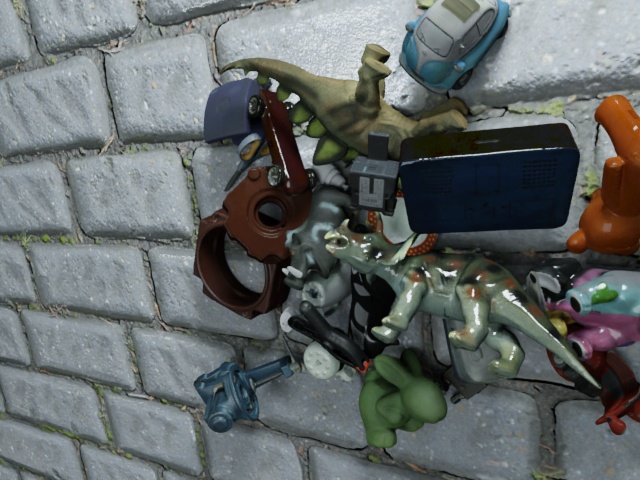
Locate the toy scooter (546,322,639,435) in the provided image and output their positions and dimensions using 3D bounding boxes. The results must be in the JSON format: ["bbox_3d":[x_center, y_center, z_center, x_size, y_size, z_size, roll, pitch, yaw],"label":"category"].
[{"bbox_3d":[0.396,0.203,0.766,0.184,0.135,0.075,44,125,13],"label":"toy scooter"}]

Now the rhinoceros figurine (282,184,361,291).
[{"bbox_3d":[-0.002,-0.003,0.917,0.112,0.073,0.190,22,83,-12],"label":"rhinoceros figurine"}]

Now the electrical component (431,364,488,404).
[{"bbox_3d":[0.243,0.237,0.926,0.102,0.045,0.078,-42,81,34],"label":"electrical component"}]

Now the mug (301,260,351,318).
[{"bbox_3d":[0.009,0.092,0.986,0.081,0.107,0.109,20,114,27],"label":"mug"}]

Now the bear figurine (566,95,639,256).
[{"bbox_3d":[0.398,-0.072,0.702,0.120,0.132,0.195,1,144,-3],"label":"bear figurine"}]

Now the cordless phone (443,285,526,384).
[{"bbox_3d":[0.291,0.142,0.834,0.184,0.088,0.146,-15,70,20],"label":"cordless phone"}]

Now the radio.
[{"bbox_3d":[0.231,-0.081,0.756,0.230,0.073,0.130,-2,127,15],"label":"radio"}]

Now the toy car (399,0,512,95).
[{"bbox_3d":[0.186,-0.286,0.728,0.161,0.103,0.109,-45,78,5],"label":"toy car"}]

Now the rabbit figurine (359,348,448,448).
[{"bbox_3d":[0.157,0.274,0.949,0.170,0.121,0.159,-30,69,53],"label":"rabbit figurine"}]

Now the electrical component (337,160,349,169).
[{"bbox_3d":[0.024,-0.172,0.939,0.094,0.021,0.063,43,124,11],"label":"electrical component"}]

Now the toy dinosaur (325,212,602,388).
[{"bbox_3d":[0.201,0.075,0.788,0.405,0.192,0.131,14,157,23],"label":"toy dinosaur"}]

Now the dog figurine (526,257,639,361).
[{"bbox_3d":[0.417,0.074,0.722,0.219,0.192,0.108,-13,109,-5],"label":"dog figurine"}]

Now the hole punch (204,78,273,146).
[{"bbox_3d":[-0.157,-0.235,0.992,0.142,0.092,0.115,-5,100,37],"label":"hole punch"}]

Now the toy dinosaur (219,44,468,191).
[{"bbox_3d":[0.059,-0.192,0.837,0.471,0.105,0.198,34,124,5],"label":"toy dinosaur"}]

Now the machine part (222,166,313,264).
[{"bbox_3d":[-0.089,-0.046,0.970,0.179,0.056,0.179,1,86,-8],"label":"machine part"}]

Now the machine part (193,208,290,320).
[{"bbox_3d":[-0.155,0.043,1.085,0.202,0.087,0.200,26,118,24],"label":"machine part"}]

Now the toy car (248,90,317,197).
[{"bbox_3d":[-0.069,-0.167,0.931,0.053,0.089,0.202,-34,69,44],"label":"toy car"}]

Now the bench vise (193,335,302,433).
[{"bbox_3d":[-0.149,0.300,1.137,0.241,0.224,0.128,-25,97,5],"label":"bench vise"}]

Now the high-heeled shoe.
[{"bbox_3d":[0.077,0.097,0.976,0.145,0.086,0.248,-13,91,60],"label":"high-heeled shoe"}]

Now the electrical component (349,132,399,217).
[{"bbox_3d":[0.084,-0.098,0.808,0.075,0.048,0.119,12,132,11],"label":"electrical component"}]
